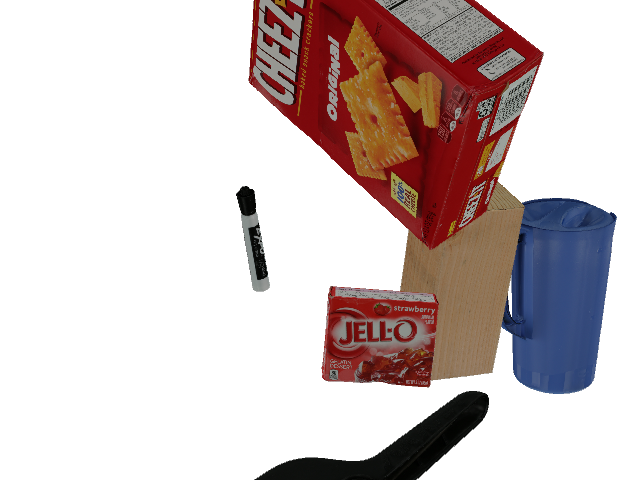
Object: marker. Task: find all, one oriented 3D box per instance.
[{"bbox_3d":[-0.070,-0.001,1.109,0.020,0.121,0.020,-6,31,3],"label":"marker"}]

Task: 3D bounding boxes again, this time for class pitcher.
[{"bbox_3d":[0.302,0.075,1.395,0.149,0.243,0.144,4,20,15],"label":"pitcher"}]

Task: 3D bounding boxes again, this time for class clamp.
[{"bbox_3d":[0.028,0.157,0.650,0.210,0.036,0.164,-7,30,3],"label":"clamp"}]

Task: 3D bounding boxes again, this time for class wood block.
[{"bbox_3d":[0.146,0.040,1.159,0.090,0.206,0.090,-4,29,-18],"label":"wood block"}]

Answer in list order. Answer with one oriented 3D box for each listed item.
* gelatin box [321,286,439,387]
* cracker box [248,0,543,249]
[{"bbox_3d":[0.048,0.078,0.864,0.089,0.073,0.030,4,15,-1],"label":"gelatin box"},{"bbox_3d":[0.040,-0.121,0.763,0.072,0.214,0.164,-34,-26,-28],"label":"cracker box"}]
